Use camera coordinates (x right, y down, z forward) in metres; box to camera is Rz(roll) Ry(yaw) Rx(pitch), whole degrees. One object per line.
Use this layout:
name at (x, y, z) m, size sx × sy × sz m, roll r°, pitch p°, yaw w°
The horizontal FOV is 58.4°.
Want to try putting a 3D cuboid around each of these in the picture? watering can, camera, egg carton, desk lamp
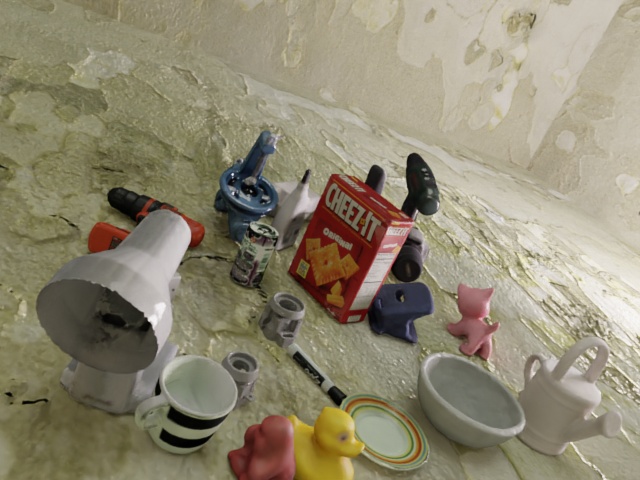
watering can at (0.388, 0.237, 0.891) m, size 0.101 × 0.194 × 0.172 m, roll -2°, pitch 34°, yaw -47°
camera at (0.178, 0.025, 1.269) m, size 0.143 × 0.101 × 0.137 m, roll 21°, pitch 23°, yaw -7°
egg carton at (-0.063, -0.086, 1.313) m, size 0.107 × 0.069 × 0.151 m, roll 33°, pitch 24°, yaw 21°
desk lamp at (-0.208, 0.081, 0.613) m, size 0.118 × 0.213 × 0.203 m, roll 23°, pitch 22°, yaw -4°

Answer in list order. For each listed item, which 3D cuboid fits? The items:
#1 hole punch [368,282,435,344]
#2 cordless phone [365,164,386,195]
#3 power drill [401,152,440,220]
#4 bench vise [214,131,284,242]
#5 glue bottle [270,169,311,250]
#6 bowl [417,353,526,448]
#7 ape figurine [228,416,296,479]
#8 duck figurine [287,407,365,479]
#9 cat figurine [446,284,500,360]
hole punch at (0.144, 0.120, 1.038) m, size 0.101 × 0.091 × 0.108 m, roll 20°, pitch 23°, yaw -11°
cordless phone at (0.090, -0.108, 1.362) m, size 0.094 × 0.185 × 0.147 m, roll 1°, pitch 32°, yaw -43°
power drill at (0.222, -0.093, 1.431) m, size 0.076 × 0.208 × 0.229 m, roll 17°, pitch 24°, yaw -17°
bench vise at (-0.150, -0.132, 1.130) m, size 0.122 × 0.219 × 0.206 m, roll 4°, pitch 30°, yaw -40°
glue bottle at (-0.051, -0.063, 1.139) m, size 0.037 × 0.173 × 0.078 m, roll 34°, pitch 24°, yaw 22°
bowl at (0.208, 0.247, 0.843) m, size 0.167 × 0.075 × 0.167 m, roll 21°, pitch 23°, yaw -9°
ape figurine at (-0.055, 0.223, 0.609) m, size 0.076 × 0.092 × 0.078 m, roll 26°, pitch 23°, yaw 5°
duck figurine at (0.004, 0.230, 0.662) m, size 0.104 × 0.086 × 0.078 m, roll 31°, pitch 23°, yaw 16°
cat figurine at (0.302, 0.146, 1.105) m, size 0.067 × 0.118 × 0.127 m, roll 14°, pitch 25°, yaw -24°
